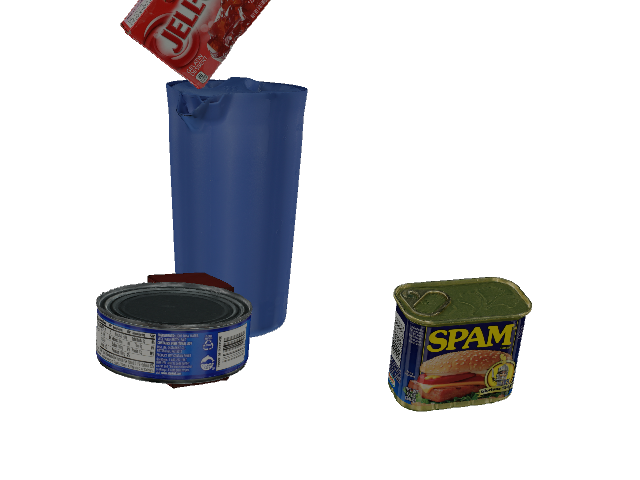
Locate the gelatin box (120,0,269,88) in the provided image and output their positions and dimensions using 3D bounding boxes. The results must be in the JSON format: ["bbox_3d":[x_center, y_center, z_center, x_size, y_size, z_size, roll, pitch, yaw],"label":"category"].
[{"bbox_3d":[-0.093,-0.170,0.797,0.073,0.089,0.030,36,6,-32],"label":"gelatin box"}]

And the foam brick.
[{"bbox_3d":[-0.104,0.068,0.838,0.052,0.078,0.051,-5,14,-34],"label":"foam brick"}]

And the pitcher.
[{"bbox_3d":[-0.077,-0.037,1.039,0.149,0.243,0.145,-2,14,-17],"label":"pitcher"}]

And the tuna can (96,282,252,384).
[{"bbox_3d":[-0.081,0.050,0.592,0.086,0.034,0.086,4,12,-1],"label":"tuna can"}]

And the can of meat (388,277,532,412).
[{"bbox_3d":[0.104,0.080,0.820,0.102,0.084,0.057,-4,28,-15],"label":"can of meat"}]
